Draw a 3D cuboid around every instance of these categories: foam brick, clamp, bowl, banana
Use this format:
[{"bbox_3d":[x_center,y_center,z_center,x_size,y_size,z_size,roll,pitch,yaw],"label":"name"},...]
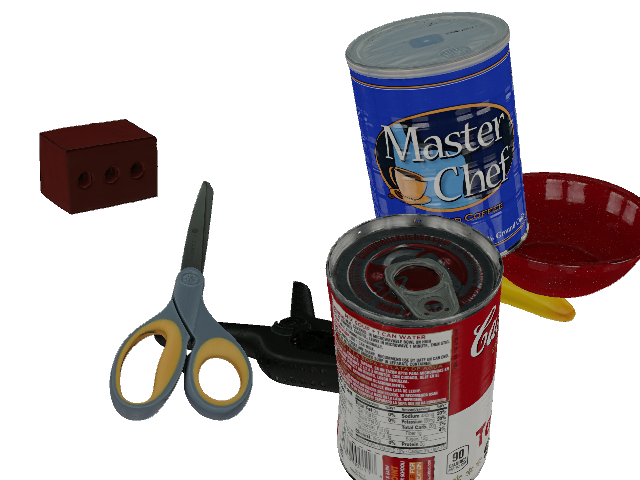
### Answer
[{"bbox_3d":[-0.174,-0.059,0.836,0.078,0.053,0.051,-15,31,-33],"label":"foam brick"},{"bbox_3d":[-0.020,0.083,0.923,0.164,0.036,0.210,-19,24,-41],"label":"clamp"},{"bbox_3d":[0.199,0.001,0.899,0.162,0.055,0.162,0,30,0],"label":"bowl"},{"bbox_3d":[0.164,0.049,1.107,0.198,0.037,0.069,8,39,11],"label":"banana"}]

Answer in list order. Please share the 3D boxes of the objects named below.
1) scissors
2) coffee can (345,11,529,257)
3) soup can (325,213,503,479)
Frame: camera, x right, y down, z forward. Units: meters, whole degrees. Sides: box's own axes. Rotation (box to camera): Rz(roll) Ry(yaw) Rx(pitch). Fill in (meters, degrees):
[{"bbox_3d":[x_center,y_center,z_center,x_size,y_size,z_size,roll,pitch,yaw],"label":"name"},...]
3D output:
[{"bbox_3d":[-0.071,0.041,0.704,0.096,0.201,0.016,20,-42,5],"label":"scissors"},{"bbox_3d":[0.078,-0.065,0.694,0.103,0.140,0.103,-9,27,5],"label":"coffee can"},{"bbox_3d":[0.038,0.050,0.437,0.068,0.102,0.068,-2,36,1],"label":"soup can"}]
